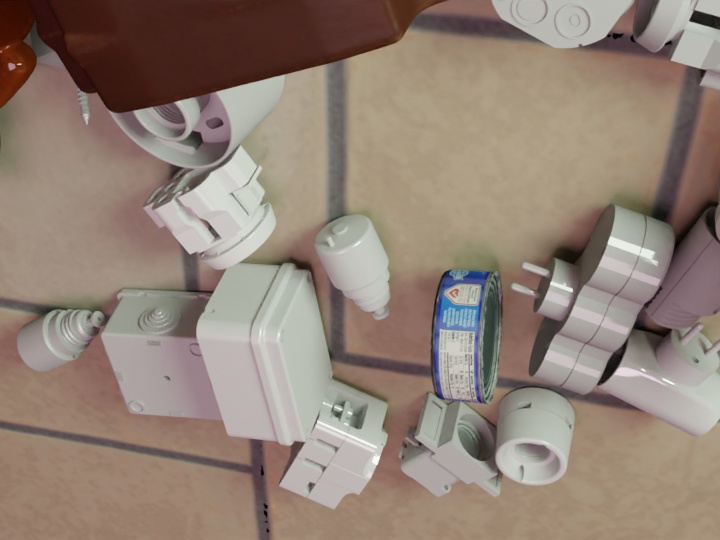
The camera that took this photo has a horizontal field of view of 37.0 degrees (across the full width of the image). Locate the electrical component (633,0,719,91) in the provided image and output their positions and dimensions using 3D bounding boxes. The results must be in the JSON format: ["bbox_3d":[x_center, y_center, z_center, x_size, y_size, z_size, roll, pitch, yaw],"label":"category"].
[{"bbox_3d":[0.171,-0.131,0.531,0.057,0.058,0.078,15,132,-1],"label":"electrical component"}]

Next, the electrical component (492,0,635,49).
[{"bbox_3d":[0.103,-0.155,0.534,0.080,0.051,0.080,8,131,9],"label":"electrical component"}]

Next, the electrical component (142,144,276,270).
[{"bbox_3d":[-0.090,-0.038,0.685,0.078,0.058,0.057,-23,117,31],"label":"electrical component"}]

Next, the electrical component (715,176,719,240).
[{"bbox_3d":[0.220,-0.037,0.604,0.040,0.046,0.040,8,131,9],"label":"electrical component"}]

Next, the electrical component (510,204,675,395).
[{"bbox_3d":[0.132,0.015,0.670,0.074,0.052,0.138,19,132,-1],"label":"electrical component"}]

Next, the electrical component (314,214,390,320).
[{"bbox_3d":[0.000,0.000,0.703,0.040,0.040,0.078,-10,126,23],"label":"electrical component"}]

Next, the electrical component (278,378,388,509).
[{"bbox_3d":[-0.017,0.134,0.816,0.056,0.050,0.089,25,132,-6],"label":"electrical component"}]

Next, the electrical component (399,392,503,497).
[{"bbox_3d":[0.067,0.134,0.798,0.081,0.042,0.064,39,132,-17],"label":"electrical component"}]

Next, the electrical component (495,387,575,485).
[{"bbox_3d":[0.124,0.119,0.765,0.055,0.047,0.055,8,131,9],"label":"electrical component"}]

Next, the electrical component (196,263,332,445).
[{"bbox_3d":[-0.063,0.058,0.745,0.057,0.078,0.113,4,130,17],"label":"electrical component"}]

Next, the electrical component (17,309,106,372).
[{"bbox_3d":[-0.222,0.049,0.807,0.078,0.040,0.040,-23,120,30],"label":"electrical component"}]

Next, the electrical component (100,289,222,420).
[{"bbox_3d":[-0.134,0.064,0.789,0.100,0.048,0.099,2,130,14],"label":"electrical component"}]

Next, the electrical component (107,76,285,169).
[{"bbox_3d":[-0.102,-0.111,0.637,0.099,0.064,0.099,18,141,15],"label":"electrical component"}]

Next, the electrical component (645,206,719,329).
[{"bbox_3d":[0.204,0.005,0.647,0.043,0.043,0.081,23,132,-4],"label":"electrical component"}]

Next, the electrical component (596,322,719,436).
[{"bbox_3d":[0.205,0.062,0.696,0.077,0.043,0.079,27,132,-8],"label":"electrical component"}]
